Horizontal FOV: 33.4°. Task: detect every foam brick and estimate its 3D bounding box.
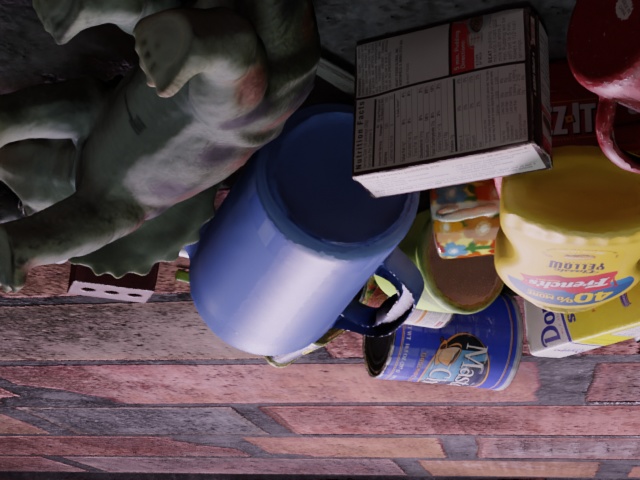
[{"bbox_3d":[-0.194,0.026,1.006,0.078,0.051,0.053,8,161,-18],"label":"foam brick"}]

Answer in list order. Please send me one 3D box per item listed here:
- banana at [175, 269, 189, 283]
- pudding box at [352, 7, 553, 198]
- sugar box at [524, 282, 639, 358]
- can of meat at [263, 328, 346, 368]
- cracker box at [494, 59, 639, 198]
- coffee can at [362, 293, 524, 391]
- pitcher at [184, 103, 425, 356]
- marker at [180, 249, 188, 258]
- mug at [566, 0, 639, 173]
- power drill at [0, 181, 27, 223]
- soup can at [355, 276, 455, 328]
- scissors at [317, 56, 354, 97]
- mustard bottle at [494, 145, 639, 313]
[{"bbox_3d":[-0.052,0.039,1.051,0.198,0.037,0.069,-12,158,35],"label":"banana"},{"bbox_3d":[0.074,-0.078,0.616,0.114,0.090,0.039,-9,158,29],"label":"pudding box"},{"bbox_3d":[0.249,0.044,0.946,0.048,0.093,0.177,8,160,-28],"label":"sugar box"},{"bbox_3d":[-0.005,0.079,1.085,0.101,0.057,0.084,-31,180,-37],"label":"can of meat"},{"bbox_3d":[0.208,-0.046,0.723,0.164,0.072,0.213,-4,159,18],"label":"cracker box"},{"bbox_3d":[0.126,0.099,1.107,0.140,0.103,0.103,7,160,-14],"label":"coffee can"},{"bbox_3d":[-0.005,0.001,0.774,0.149,0.145,0.243,-14,167,-18],"label":"pitcher"},{"bbox_3d":[-0.172,-0.003,0.969,0.121,0.020,0.020,12,159,-26],"label":"marker"},{"bbox_3d":[0.176,-0.091,0.543,0.081,0.117,0.093,17,-169,-25],"label":"mug"},{"bbox_3d":[-0.331,-0.046,0.793,0.185,0.057,0.187,-1,161,20],"label":"power drill"},{"bbox_3d":[0.073,0.045,1.008,0.102,0.068,0.069,10,160,-23],"label":"soup can"},{"bbox_3d":[0.034,-0.084,0.718,0.201,0.016,0.096,15,157,-32],"label":"scissors"},{"bbox_3d":[0.160,0.005,0.682,0.096,0.058,0.191,2,160,8],"label":"mustard bottle"}]
